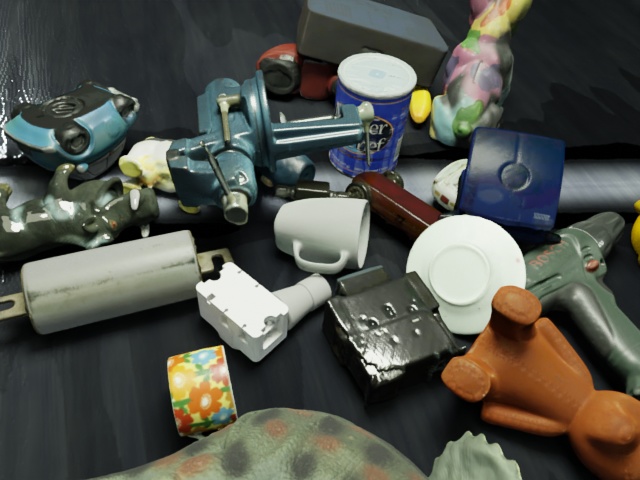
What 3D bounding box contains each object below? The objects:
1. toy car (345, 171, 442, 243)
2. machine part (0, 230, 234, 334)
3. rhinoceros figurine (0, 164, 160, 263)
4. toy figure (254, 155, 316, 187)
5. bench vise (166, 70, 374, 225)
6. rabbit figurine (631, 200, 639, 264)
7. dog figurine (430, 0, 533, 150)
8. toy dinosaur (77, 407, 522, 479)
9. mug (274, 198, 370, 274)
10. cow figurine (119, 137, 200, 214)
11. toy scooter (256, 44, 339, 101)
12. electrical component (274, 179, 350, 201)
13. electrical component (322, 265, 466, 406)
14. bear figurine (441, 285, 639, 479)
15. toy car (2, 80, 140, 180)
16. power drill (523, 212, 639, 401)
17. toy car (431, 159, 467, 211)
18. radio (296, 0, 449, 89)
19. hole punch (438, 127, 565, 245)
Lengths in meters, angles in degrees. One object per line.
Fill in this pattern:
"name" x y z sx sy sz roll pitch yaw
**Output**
"toy car" 0.121 -0.024 0.678 0.202 0.053 0.089 37 35 24
"machine part" -0.214 0.042 0.569 0.243 0.079 0.079 -14 51 -17
"rhinoceros figurine" -0.288 -0.029 0.629 0.190 0.073 0.112 -15 50 -18
"toy figure" -0.080 -0.112 0.737 0.155 0.057 0.064 28 45 24
"bench vise" -0.051 -0.117 0.619 0.241 0.128 0.224 -9 39 -5
"rabbit figurine" 0.455 -0.046 0.651 0.162 0.173 0.122 -17 55 -25
"dog figurine" 0.241 -0.268 0.802 0.109 0.219 0.191 18 48 15
"toy dinosaur" -0.002 0.202 0.426 0.405 0.131 0.192 20 37 18
"mug" -0.001 -0.002 0.634 0.107 0.080 0.109 7 47 15
"cow figurine" -0.167 -0.089 0.703 0.167 0.068 0.098 11 42 3
"toy scooter" -0.008 -0.286 0.891 0.184 0.075 0.135 12 47 2
"electrical component" -0.012 -0.046 0.676 0.094 0.063 0.021 6 47 -5
"electrical component" 0.068 0.091 0.566 0.115 0.058 0.134 -16 52 -22
"bear figurine" 0.225 0.148 0.488 0.196 0.131 0.120 36 85 29
"toy car" -0.313 -0.135 0.702 0.109 0.102 0.162 25 46 20
"power drill" 0.325 0.066 0.599 0.232 0.085 0.207 -21 57 -20
"toy car" 0.241 -0.094 0.751 0.202 0.056 0.074 -28 56 -27
"radio" 0.078 -0.328 0.861 0.229 0.073 0.131 11 41 -15
"hole punch" 0.220 -0.064 0.628 0.142 0.092 0.116 13 52 7
